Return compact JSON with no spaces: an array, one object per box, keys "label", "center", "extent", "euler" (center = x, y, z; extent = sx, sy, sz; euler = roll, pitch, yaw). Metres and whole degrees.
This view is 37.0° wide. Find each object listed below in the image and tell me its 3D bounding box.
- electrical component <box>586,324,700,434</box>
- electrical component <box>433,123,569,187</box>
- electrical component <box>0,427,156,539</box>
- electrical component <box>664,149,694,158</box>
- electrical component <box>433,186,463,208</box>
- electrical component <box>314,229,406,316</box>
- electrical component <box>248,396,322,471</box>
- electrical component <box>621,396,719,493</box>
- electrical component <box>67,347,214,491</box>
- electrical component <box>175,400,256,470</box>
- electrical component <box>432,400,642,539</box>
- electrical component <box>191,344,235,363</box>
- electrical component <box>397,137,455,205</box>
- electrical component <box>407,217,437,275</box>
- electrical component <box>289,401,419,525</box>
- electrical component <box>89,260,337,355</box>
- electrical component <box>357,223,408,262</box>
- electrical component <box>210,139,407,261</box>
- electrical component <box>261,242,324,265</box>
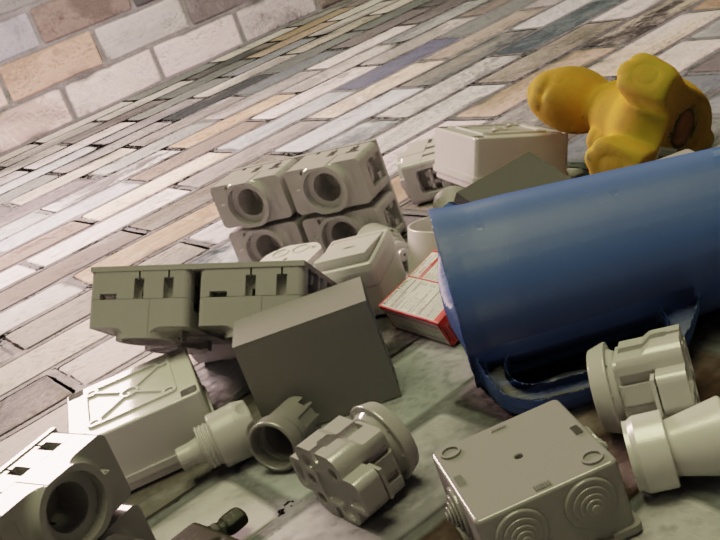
[{"label":"electrical component","center":[0.173,0.068,0.657],"extent":[0.057,0.058,0.078],"euler":[-15,7,19]},{"label":"electrical component","center":[0.146,-0.121,1.126],"extent":[0.109,0.056,0.109],"euler":[-5,15,-19]},{"label":"electrical component","center":[-0.210,0.191,0.638],"extent":[0.060,0.105,0.186],"euler":[-4,26,38]},{"label":"electrical component","center":[0.261,-0.057,0.909],"extent":[0.100,0.048,0.099],"euler":[-21,20,-1]},{"label":"electrical component","center":[0.093,-0.051,1.067],"extent":[0.044,0.044,0.065],"euler":[-14,26,16]},{"label":"electrical component","center":[0.000,0.000,0.994],"extent":[0.062,0.061,0.096],"euler":[-13,21,20]},{"label":"electrical component","center":[-0.053,0.117,0.777],"extent":[0.040,0.040,0.046],"euler":[-9,18,29]},{"label":"electrical component","center":[0.178,0.098,0.598],"extent":[0.055,0.045,0.045],"euler":[-16,21,14]},{"label":"electrical component","center":[-0.173,0.120,0.857],"extent":[0.109,0.056,0.109],"euler":[-23,20,-9]},{"label":"electrical component","center":[-0.105,0.127,0.796],"extent":[0.062,0.043,0.043],"euler":[-26,21,-9]},{"label":"electrical component","center":[0.096,0.123,0.605],"extent":[0.100,0.048,0.099],"euler":[-23,20,-6]},{"label":"electrical component","center":[-0.121,0.045,1.009],"extent":[0.077,0.044,0.079],"euler":[-22,23,9]},{"label":"electrical component","center":[0.078,-0.115,1.230],"extent":[0.056,0.050,0.089],"euler":[-14,21,17]},{"label":"electrical component","center":[0.090,-0.020,0.991],"extent":[0.099,0.064,0.099],"euler":[-8,13,2]},{"label":"electrical component","center":[0.000,0.121,0.689],"extent":[0.057,0.058,0.078],"euler":[-35,24,-28]},{"label":"electrical component","center":[-0.122,0.035,0.916],"extent":[0.186,0.060,0.105],"euler":[-2,-12,14]},{"label":"electrical component","center":[0.026,-0.022,1.056],"extent":[0.040,0.040,0.078],"euler":[-27,22,-19]},{"label":"electrical component","center":[-0.058,-0.063,1.147],"extent":[0.186,0.105,0.060],"euler":[-8,23,30]},{"label":"electrical component","center":[-0.064,0.011,1.039],"extent":[0.080,0.051,0.080],"euler":[-18,20,7]}]
